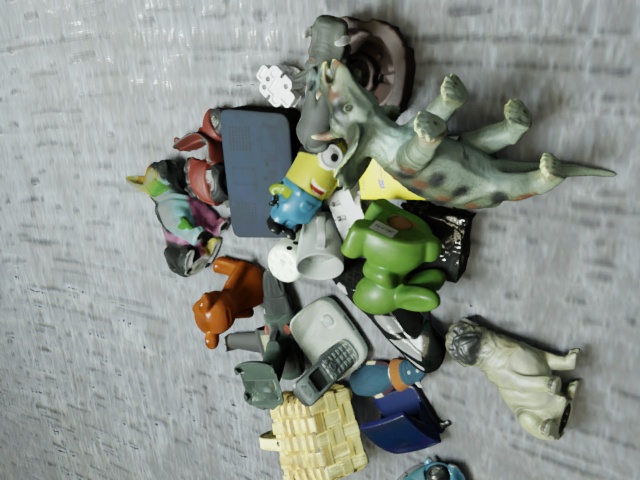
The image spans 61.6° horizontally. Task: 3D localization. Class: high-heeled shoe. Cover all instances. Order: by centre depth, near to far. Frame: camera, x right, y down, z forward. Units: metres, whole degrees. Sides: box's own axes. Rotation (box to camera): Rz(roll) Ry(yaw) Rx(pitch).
[{"bbox_3d":[0.111,0.129,0.935,0.249,0.086,0.145,29,140,37],"label":"high-heeled shoe"}]

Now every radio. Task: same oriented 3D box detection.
[{"bbox_3d":[-0.095,-0.119,0.948,0.131,0.073,0.229,4,112,19],"label":"radio"}]

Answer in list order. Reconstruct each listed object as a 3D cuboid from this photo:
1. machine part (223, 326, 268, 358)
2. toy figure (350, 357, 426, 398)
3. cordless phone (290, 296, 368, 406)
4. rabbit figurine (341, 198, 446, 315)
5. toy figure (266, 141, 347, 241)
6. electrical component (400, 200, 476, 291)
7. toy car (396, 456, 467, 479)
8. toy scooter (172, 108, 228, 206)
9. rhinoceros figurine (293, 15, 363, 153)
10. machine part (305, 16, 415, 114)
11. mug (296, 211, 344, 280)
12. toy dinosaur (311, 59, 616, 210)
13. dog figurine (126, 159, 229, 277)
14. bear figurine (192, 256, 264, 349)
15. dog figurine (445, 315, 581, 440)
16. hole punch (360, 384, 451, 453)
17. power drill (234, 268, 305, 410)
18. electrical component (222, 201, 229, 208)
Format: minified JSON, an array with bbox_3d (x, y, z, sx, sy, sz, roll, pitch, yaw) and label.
[{"bbox_3d":[-0.142,0.218,1.139,0.139,0.039,0.084,-7,113,31],"label":"machine part"},{"bbox_3d":[0.127,0.244,0.974,0.154,0.058,0.064,-21,103,30],"label":"toy figure"},{"bbox_3d":[-0.011,0.200,0.962,0.089,0.184,0.146,-38,87,40],"label":"cordless phone"},{"bbox_3d":[0.112,0.044,0.814,0.159,0.121,0.170,20,127,11],"label":"rabbit figurine"},{"bbox_3d":[-0.024,-0.091,0.867,0.089,0.082,0.180,40,100,24],"label":"toy figure"},{"bbox_3d":[0.178,0.010,0.852,0.115,0.058,0.134,16,115,28],"label":"electrical component"},{"bbox_3d":[0.189,0.470,0.991,0.162,0.103,0.109,-29,100,-9],"label":"toy car"},{"bbox_3d":[-0.222,-0.152,1.008,0.135,0.075,0.183,-3,85,29],"label":"toy scooter"},{"bbox_3d":[0.004,-0.220,0.767,0.073,0.112,0.190,26,126,21],"label":"rhinoceros figurine"},{"bbox_3d":[0.061,-0.251,0.823,0.180,0.056,0.179,11,113,27],"label":"machine part"},{"bbox_3d":[-0.002,-0.003,0.915,0.081,0.107,0.109,-4,142,3],"label":"mug"},{"bbox_3d":[0.174,-0.101,0.712,0.405,0.131,0.192,21,154,-18],"label":"toy dinosaur"},{"bbox_3d":[-0.300,-0.053,1.091,0.219,0.108,0.191,41,127,17],"label":"dog figurine"},{"bbox_3d":[-0.190,0.117,1.031,0.132,0.196,0.120,3,113,32],"label":"bear figurine"},{"bbox_3d":[0.294,0.219,0.850,0.191,0.121,0.172,14,113,42],"label":"dog figurine"},{"bbox_3d":[0.150,0.340,0.980,0.142,0.092,0.115,-33,93,32],"label":"hole punch"},{"bbox_3d":[-0.091,0.190,0.996,0.086,0.207,0.231,-7,115,10],"label":"power drill"},{"bbox_3d":[-0.173,-0.097,1.044,0.094,0.021,0.063,-10,102,34],"label":"electrical component"}]
